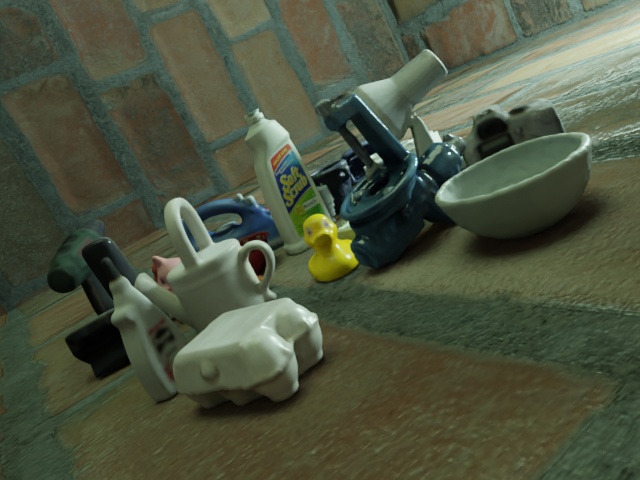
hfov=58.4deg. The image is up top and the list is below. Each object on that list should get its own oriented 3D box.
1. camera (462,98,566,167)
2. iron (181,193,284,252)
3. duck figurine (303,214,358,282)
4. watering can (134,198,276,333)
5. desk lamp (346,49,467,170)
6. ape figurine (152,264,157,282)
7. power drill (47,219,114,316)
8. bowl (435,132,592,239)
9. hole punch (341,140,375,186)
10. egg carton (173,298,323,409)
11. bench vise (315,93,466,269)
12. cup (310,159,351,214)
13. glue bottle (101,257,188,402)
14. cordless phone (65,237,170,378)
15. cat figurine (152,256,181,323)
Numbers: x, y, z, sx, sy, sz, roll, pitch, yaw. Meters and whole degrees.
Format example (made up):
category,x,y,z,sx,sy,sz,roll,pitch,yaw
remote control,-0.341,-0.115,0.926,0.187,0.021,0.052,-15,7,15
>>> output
category,x,y,z,sx,sy,sz,roll,pitch,yaw
camera,0.284,-0.164,0.872,0.143,0.101,0.137,-22,14,18
iron,-0.184,-0.024,1.162,0.257,0.141,0.119,-22,14,21
duck figurine,0.007,0.003,0.802,0.077,0.086,0.104,-26,13,3
watering can,-0.146,0.041,0.711,0.173,0.194,0.100,-30,13,-12
desk lamp,0.175,-0.211,1.018,0.203,0.214,0.118,-25,13,8
ape figurine,-0.279,0.077,1.064,0.076,0.092,0.078,-17,17,38
power drill,-0.420,0.076,1.088,0.075,0.208,0.229,-25,13,6
bowl,0.214,-0.048,0.614,0.167,0.075,0.167,-25,13,7
hole punch,0.091,-0.182,1.348,0.109,0.091,0.101,-31,14,-17
egg carton,-0.073,0.114,0.564,0.150,0.069,0.107,-18,16,35
bench vise,0.088,-0.100,0.741,0.121,0.220,0.208,-12,20,48
cup,0.037,-0.104,1.142,0.092,0.095,0.117,-34,15,-29
glue bottle,-0.206,0.096,0.663,0.037,0.173,0.078,-22,14,20
cordless phone,-0.329,0.098,0.873,0.147,0.185,0.094,-29,13,-7
cat figurine,-0.246,0.075,0.952,0.127,0.118,0.067,-16,17,39
